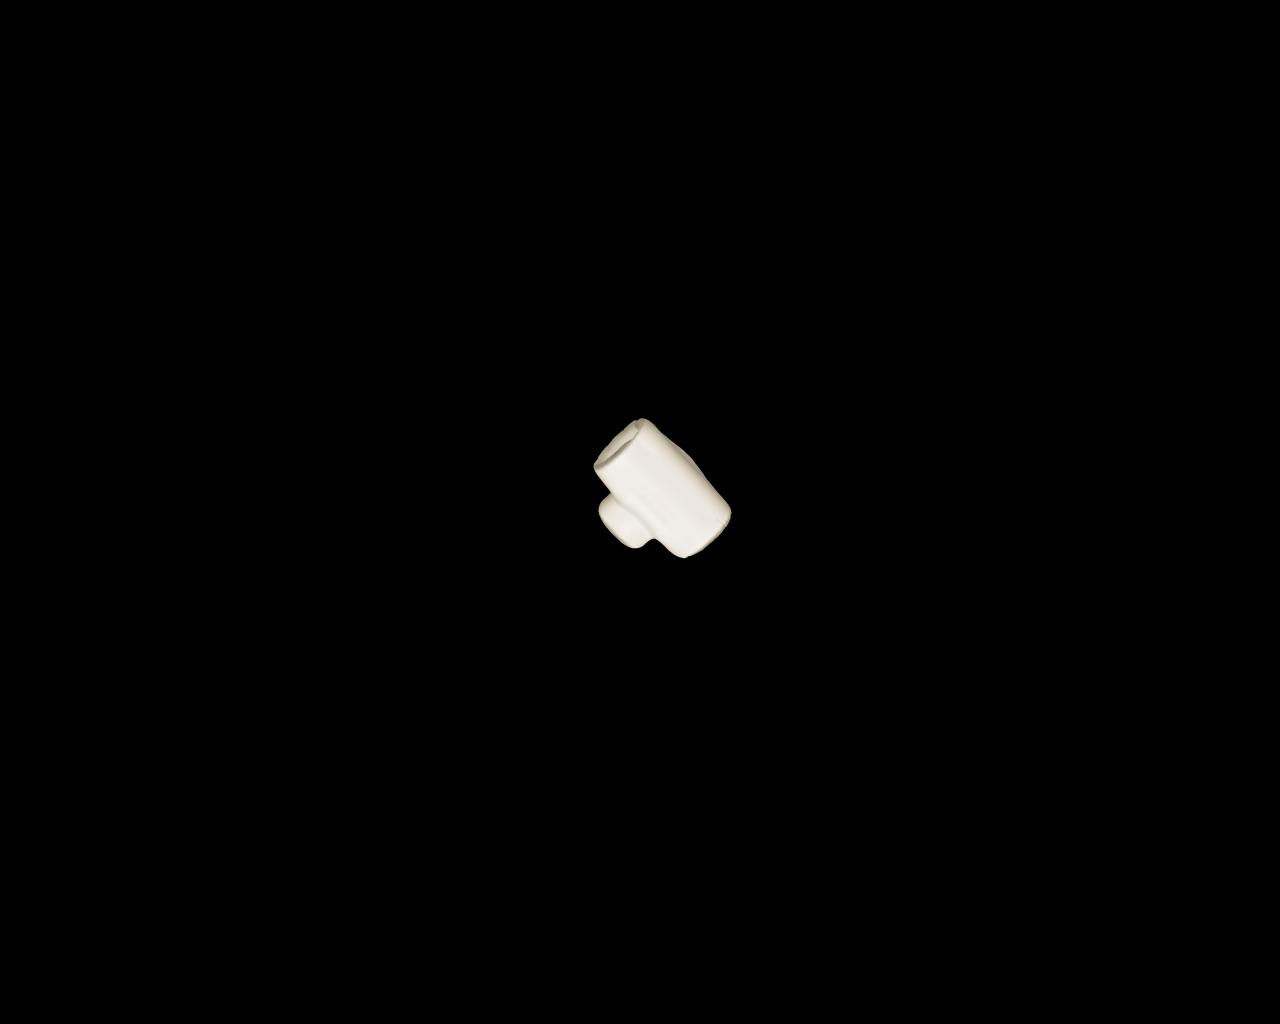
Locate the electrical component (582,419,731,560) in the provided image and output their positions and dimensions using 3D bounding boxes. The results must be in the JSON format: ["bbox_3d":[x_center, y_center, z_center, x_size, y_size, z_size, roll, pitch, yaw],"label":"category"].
[{"bbox_3d":[0.001,-0.003,0.650,0.079,0.077,0.043,-41,16,14],"label":"electrical component"}]
